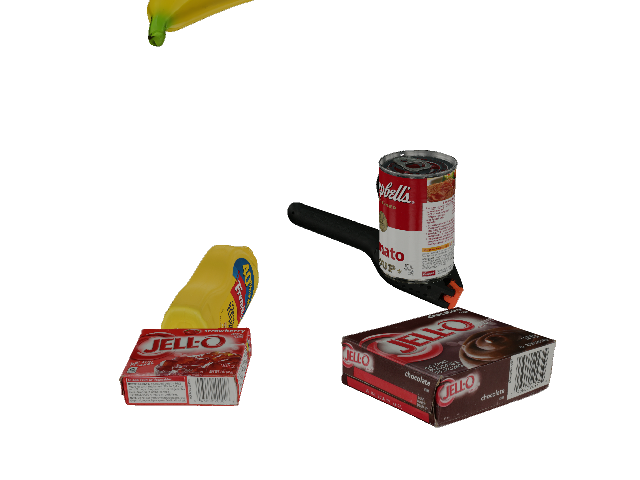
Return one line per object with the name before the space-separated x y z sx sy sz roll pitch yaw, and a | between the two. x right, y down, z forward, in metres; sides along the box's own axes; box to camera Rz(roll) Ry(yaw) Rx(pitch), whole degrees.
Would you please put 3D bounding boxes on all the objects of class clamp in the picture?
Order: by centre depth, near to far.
clamp | 0.073 0.003 1.204 0.164 0.036 0.210 -16 51 -35

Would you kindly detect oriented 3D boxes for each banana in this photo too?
banana | -0.040 -0.176 0.729 0.197 0.070 0.037 -24 -33 -22

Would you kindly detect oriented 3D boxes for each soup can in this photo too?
soup can | 0.085 -0.021 0.939 0.068 0.102 0.068 -1 23 0

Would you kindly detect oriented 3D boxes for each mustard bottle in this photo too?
mustard bottle | -0.106 0.060 1.103 0.058 0.096 0.191 6 30 13

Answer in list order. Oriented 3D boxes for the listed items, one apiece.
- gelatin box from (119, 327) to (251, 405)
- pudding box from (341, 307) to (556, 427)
gelatin box | -0.102 0.095 0.820 0.089 0.030 0.073 0 24 6
pudding box | 0.083 0.080 0.700 0.113 0.039 0.090 -8 18 -39
